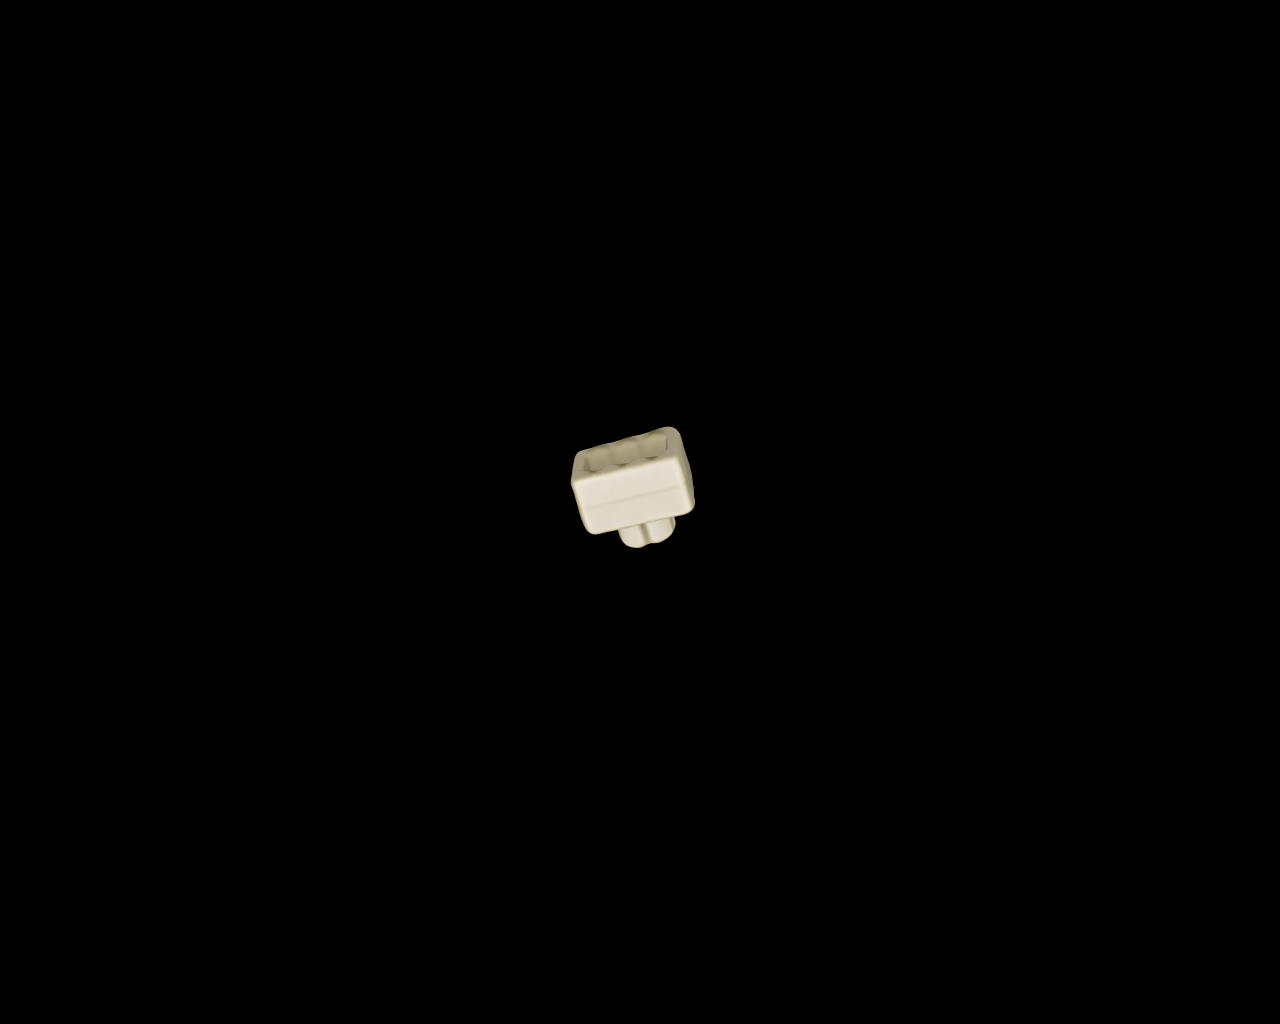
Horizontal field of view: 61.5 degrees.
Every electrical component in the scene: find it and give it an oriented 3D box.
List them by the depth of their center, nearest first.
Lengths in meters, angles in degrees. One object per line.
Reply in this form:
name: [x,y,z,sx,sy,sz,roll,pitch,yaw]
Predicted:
electrical component: [0.001,-0.003,0.650,0.066,0.076,0.047,-14,26,7]
